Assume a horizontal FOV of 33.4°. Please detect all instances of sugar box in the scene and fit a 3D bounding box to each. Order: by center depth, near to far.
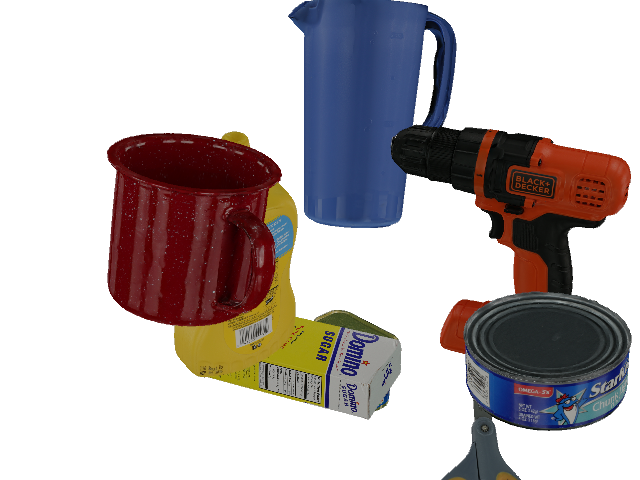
[{"bbox_3d":[-0.018,0.114,1.036,0.176,0.048,0.093,8,26,21],"label":"sugar box"}]

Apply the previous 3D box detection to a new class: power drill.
[{"bbox_3d":[0.139,0.004,0.845,0.185,0.188,0.057,13,31,21],"label":"power drill"}]

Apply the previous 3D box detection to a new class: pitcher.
[{"bbox_3d":[0.052,-0.140,1.153,0.149,0.243,0.144,8,11,25],"label":"pitcher"}]

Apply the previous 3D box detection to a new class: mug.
[{"bbox_3d":[-0.064,-0.001,0.575,0.093,0.081,0.117,-12,30,-43],"label":"mug"}]

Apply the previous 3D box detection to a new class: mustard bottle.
[{"bbox_3d":[-0.062,0.007,0.774,0.096,0.192,0.058,-22,44,-29],"label":"mustard bottle"}]

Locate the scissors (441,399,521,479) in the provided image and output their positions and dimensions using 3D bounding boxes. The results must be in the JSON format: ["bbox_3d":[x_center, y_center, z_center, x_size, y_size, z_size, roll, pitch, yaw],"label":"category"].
[{"bbox_3d":[0.116,0.165,0.865,0.096,0.202,0.016,-9,-34,-11],"label":"scissors"}]

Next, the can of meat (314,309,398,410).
[{"bbox_3d":[0.038,0.141,1.236,0.102,0.084,0.057,25,32,36],"label":"can of meat"}]

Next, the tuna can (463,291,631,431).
[{"bbox_3d":[0.119,0.063,0.564,0.086,0.034,0.086,-4,27,2],"label":"tuna can"}]
